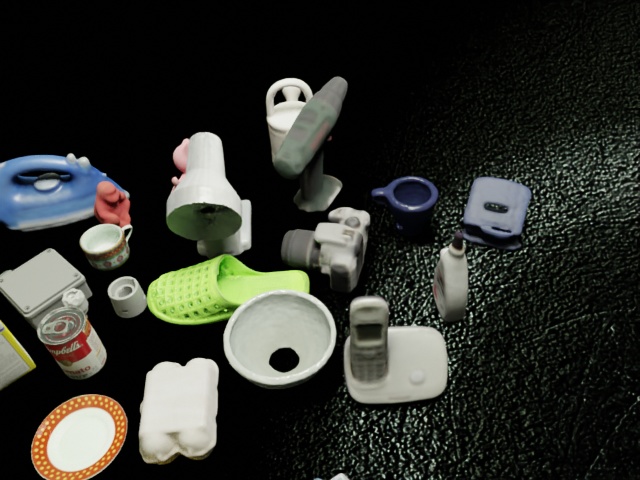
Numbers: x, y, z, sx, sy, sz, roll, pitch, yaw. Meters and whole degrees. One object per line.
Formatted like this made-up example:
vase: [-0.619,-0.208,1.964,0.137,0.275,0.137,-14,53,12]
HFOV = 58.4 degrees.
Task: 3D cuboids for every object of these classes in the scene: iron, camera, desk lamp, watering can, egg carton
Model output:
iron: [-0.518,-0.112,1.108,0.258,0.141,0.118,-11,46,-7]
camera: [0.009,0.004,0.990,0.136,0.101,0.143,8,47,12]
desk lamp: [-0.186,-0.063,0.988,0.118,0.214,0.203,-6,46,-1]
watering can: [-0.060,-0.246,1.169,0.101,0.194,0.172,-19,48,-14]
egg carton: [-0.195,0.237,0.801,0.107,0.069,0.150,-7,46,-2]

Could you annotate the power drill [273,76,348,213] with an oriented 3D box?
power drill: [-0.007,-0.166,1.079,0.075,0.209,0.230,18,50,20]

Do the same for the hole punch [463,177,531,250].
hole punch: [0.316,-0.048,1.025,0.108,0.091,0.101,14,49,16]

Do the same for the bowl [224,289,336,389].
bowl: [-0.057,0.160,0.862,0.167,0.075,0.167,-2,46,2]

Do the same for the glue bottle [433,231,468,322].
glue bottle: [0.204,0.048,0.883,0.037,0.173,0.078,-11,46,-6]

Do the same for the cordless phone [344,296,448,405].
cordless phone: [0.105,0.144,0.789,0.147,0.185,0.094,-6,46,-2]

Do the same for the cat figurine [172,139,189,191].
cat figurine: [-0.263,-0.139,1.133,0.067,0.118,0.128,7,47,11]

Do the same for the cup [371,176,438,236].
cup: [0.151,-0.054,1.039,0.117,0.095,0.091,4,47,8]

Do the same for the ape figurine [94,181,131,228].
ape figurine: [-0.400,-0.071,1.095,0.076,0.092,0.078,15,49,18]

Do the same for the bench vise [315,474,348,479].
bench vise: [-0.067,0.303,0.624,0.121,0.220,0.208,31,56,29]
